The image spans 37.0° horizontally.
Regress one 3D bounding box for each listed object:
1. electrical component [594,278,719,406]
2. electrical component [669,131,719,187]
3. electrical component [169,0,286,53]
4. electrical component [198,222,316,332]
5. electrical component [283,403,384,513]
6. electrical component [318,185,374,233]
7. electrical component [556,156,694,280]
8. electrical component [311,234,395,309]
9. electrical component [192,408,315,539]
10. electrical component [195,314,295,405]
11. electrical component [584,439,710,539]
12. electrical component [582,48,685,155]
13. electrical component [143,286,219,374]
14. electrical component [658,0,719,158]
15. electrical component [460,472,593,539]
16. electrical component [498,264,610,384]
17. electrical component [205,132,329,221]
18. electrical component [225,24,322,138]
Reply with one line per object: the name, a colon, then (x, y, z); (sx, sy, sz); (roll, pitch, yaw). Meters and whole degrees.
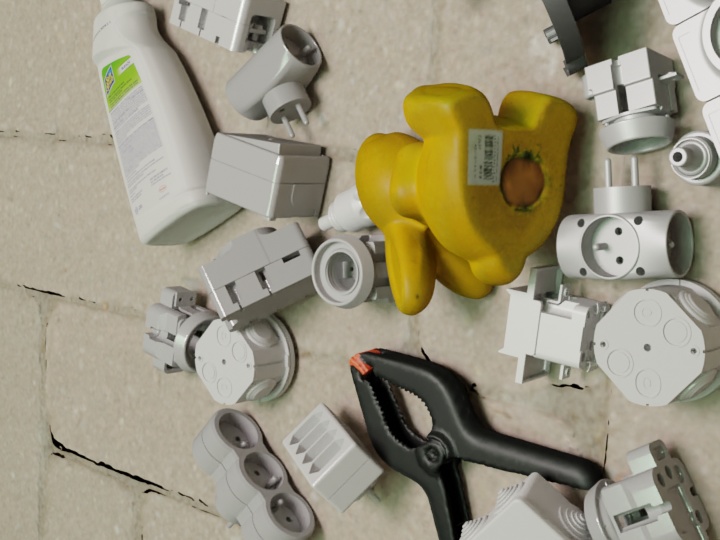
electrical component: (0.194, 0.046, 0.684); (0.080, 0.051, 0.080); (4, 96, 39)
electrical component: (0.207, -0.068, 0.657); (0.035, 0.061, 0.035); (4, 96, 40)
electrical component: (-0.112, -0.224, 0.916); (0.089, 0.050, 0.055); (30, 112, 35)
electrical component: (-0.081, 0.003, 0.883); (0.089, 0.050, 0.055); (-26, 73, -4)
electrical component: (-0.011, 0.159, 0.856); (0.047, 0.075, 0.083); (-45, 26, -3)
electrical component: (-0.009, -0.046, 0.856); (0.061, 0.035, 0.035); (-22, 79, 41)
electrical component: (0.171, -0.034, 0.700); (0.077, 0.044, 0.079); (-1, 93, 40)
electrical component: (0.000, 0.000, 0.837); (0.078, 0.057, 0.058); (0, 93, 40)
electrical component: (-0.103, 0.197, 0.942); (0.138, 0.052, 0.073); (53, 123, 23)
electrical component: (-0.100, 0.076, 0.930); (0.080, 0.051, 0.080); (4, 96, 40)
electrical component: (0.184, 0.157, 0.698); (0.057, 0.058, 0.078); (-32, 74, 34)
electrical component: (0.176, -0.106, 0.691); (0.066, 0.048, 0.055); (-13, 78, 40)
electrical component: (-0.156, 0.060, 0.973); (0.057, 0.058, 0.078); (19, 106, 40)
electrical component: (0.238, -0.137, 0.626); (0.089, 0.062, 0.150); (-26, 77, 38)
electrical component: (0.119, 0.199, 0.731); (0.100, 0.048, 0.099); (42, 119, 6)
electrical component: (0.135, 0.039, 0.739); (0.064, 0.042, 0.081); (13, 102, 35)
electrical component: (-0.081, -0.084, 0.895); (0.096, 0.062, 0.061); (23, 108, 36)
electrical component: (-0.064, -0.147, 0.887); (0.077, 0.044, 0.079); (-37, 71, 36)
